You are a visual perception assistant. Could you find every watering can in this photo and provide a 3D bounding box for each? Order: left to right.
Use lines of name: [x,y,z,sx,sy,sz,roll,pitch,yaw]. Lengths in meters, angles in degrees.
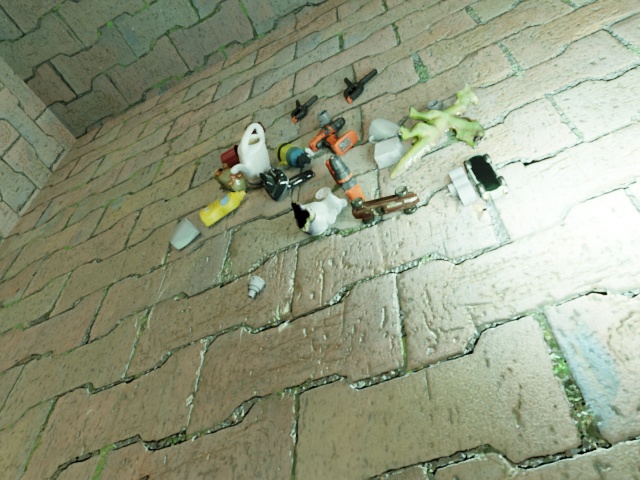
watering can: [-0.264,-0.294,1.960,0.104,0.219,0.356,0,44,14]

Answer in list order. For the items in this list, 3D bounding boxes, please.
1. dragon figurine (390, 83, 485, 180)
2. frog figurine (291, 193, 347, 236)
dragon figurine: [0.386,-0.332,1.605,0.243,0.120,0.418,6,59,33]
frog figurine: [0.005,-0.081,1.614,0.160,0.122,0.137,-12,9,-36]
